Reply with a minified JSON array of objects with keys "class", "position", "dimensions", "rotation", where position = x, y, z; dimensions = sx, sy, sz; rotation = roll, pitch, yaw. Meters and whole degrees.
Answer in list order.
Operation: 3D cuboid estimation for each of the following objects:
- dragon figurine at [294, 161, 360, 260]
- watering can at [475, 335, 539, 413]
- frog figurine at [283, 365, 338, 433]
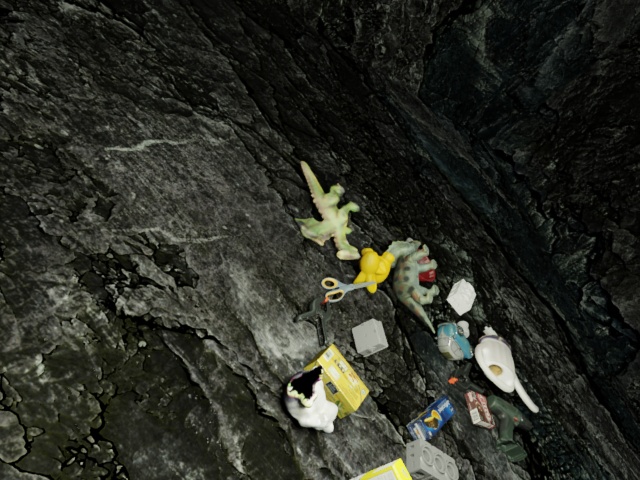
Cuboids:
[{"class":"dragon figurine","position":[0.006,-0.092,1.828],"dimensions":[0.412,0.120,0.247],"rotation":[47,41,5]},{"class":"watering can","position":[0.733,0.517,2.046],"dimensions":[0.345,0.102,0.229],"rotation":[40,33,-13]},{"class":"frog figurine","position":[-0.021,0.414,1.308],"dimensions":[0.141,0.122,0.156],"rotation":[-93,169,-54]}]
